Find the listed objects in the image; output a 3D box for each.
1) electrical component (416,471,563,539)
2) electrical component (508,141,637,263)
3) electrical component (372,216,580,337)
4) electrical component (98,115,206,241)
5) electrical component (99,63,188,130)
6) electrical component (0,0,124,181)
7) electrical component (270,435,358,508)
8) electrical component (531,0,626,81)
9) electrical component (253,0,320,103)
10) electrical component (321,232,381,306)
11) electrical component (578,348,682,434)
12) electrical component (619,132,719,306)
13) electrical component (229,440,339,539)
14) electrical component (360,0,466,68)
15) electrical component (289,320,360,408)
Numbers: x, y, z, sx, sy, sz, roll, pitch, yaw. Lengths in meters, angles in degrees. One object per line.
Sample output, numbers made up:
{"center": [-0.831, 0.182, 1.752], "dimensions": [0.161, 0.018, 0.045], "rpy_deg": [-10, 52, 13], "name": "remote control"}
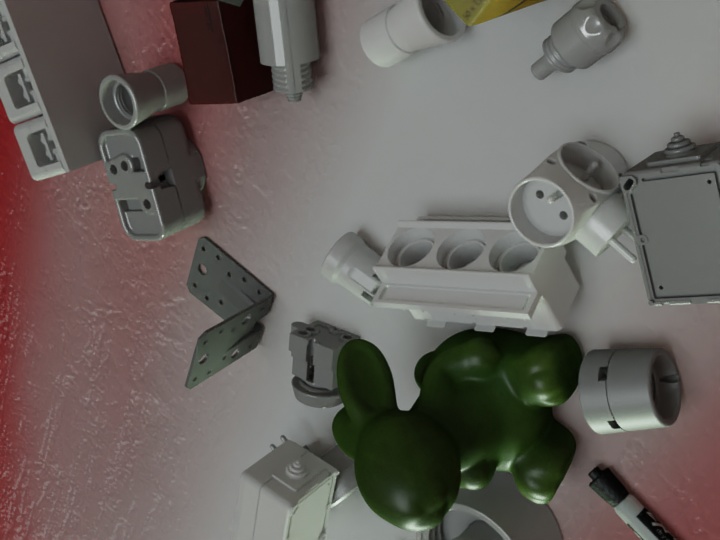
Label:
{"center": [0.093, 0.212, 0.820], "dimensions": [0.108, 0.060, 0.108], "rpy_deg": [18, 122, 32], "name": "electrical component"}
{"center": [0.140, -0.035, 0.647], "dimensions": [0.079, 0.077, 0.044], "rpy_deg": [44, 132, 14], "name": "electrical component"}
{"center": [0.079, 0.004, 0.722], "dimensions": [0.121, 0.078, 0.063], "rpy_deg": [3, 142, 39], "name": "electrical component"}
{"center": [-0.169, -0.078, 0.895], "dimensions": [0.054, 0.059, 0.095], "rpy_deg": [1, 112, 39], "name": "electrical component"}
{"center": [-0.169, -0.142, 0.860], "dimensions": [0.044, 0.065, 0.044], "rpy_deg": [19, 123, 33], "name": "electrical component"}
{"center": [-0.254, -0.161, 0.904], "dimensions": [0.062, 0.089, 0.150], "rpy_deg": [-8, 106, 42], "name": "electrical component"}
{"center": [-0.050, 0.176, 0.927], "dimensions": [0.073, 0.052, 0.138], "rpy_deg": [52, 133, 7], "name": "electrical component"}
{"center": [0.126, -0.134, 0.639], "dimensions": [0.061, 0.035, 0.035], "rpy_deg": [-36, 86, 46], "name": "electrical component"}
{"center": [-0.051, -0.160, 0.767], "dimensions": [0.043, 0.043, 0.081], "rpy_deg": [12, 119, 35], "name": "electrical component"}
{"center": [0.000, 0.000, 0.808], "dimensions": [0.046, 0.040, 0.040], "rpy_deg": [37, 130, 14], "name": "electrical component"}
{"center": [0.174, 0.077, 0.690], "dimensions": [0.047, 0.055, 0.055], "rpy_deg": [-10, 104, 38], "name": "electrical component"}
{"center": [0.194, -0.034, 0.613], "dimensions": [0.062, 0.061, 0.096], "rpy_deg": [-5, 107, 41], "name": "electrical component"}
{"center": [-0.062, 0.183, 0.859], "dimensions": [0.061, 0.062, 0.096], "rpy_deg": [28, 126, 26], "name": "electrical component"}
{"center": [0.031, -0.158, 0.702], "dimensions": [0.065, 0.044, 0.044], "rpy_deg": [-17, 99, 48], "name": "electrical component"}
{"center": [-0.030, 0.077, 0.867], "dimensions": [0.066, 0.048, 0.055], "rpy_deg": [19, 115, 32], "name": "electrical component"}
